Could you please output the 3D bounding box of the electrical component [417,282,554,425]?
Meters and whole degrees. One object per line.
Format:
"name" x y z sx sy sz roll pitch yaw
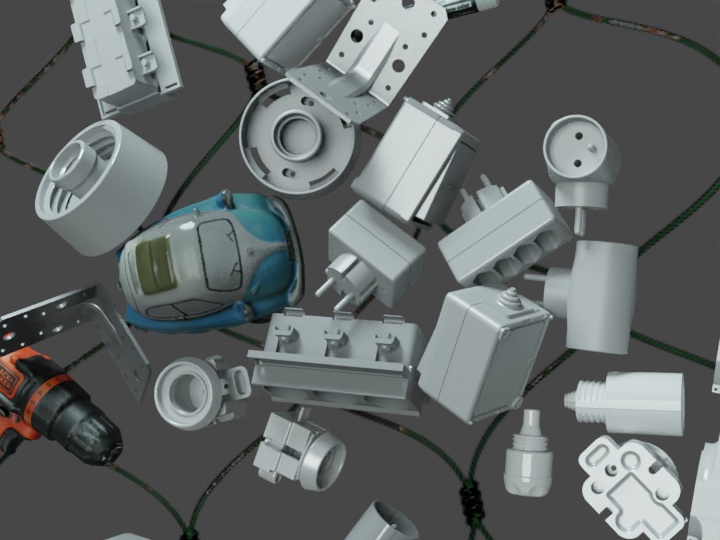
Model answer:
"electrical component" 0.088 0.050 0.766 0.061 0.062 0.096 34 120 36

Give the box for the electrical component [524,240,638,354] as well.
"electrical component" 0.155 0.018 0.771 0.079 0.043 0.077 6 89 20

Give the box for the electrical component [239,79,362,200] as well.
"electrical component" -0.048 -0.104 0.850 0.099 0.064 0.099 0 94 3

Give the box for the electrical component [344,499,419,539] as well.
"electrical component" 0.004 0.219 0.814 0.043 0.043 0.081 39 100 18

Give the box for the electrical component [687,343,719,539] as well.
"electrical component" 0.258 0.100 0.697 0.060 0.105 0.186 10 90 20

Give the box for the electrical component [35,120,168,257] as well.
"electrical component" -0.217 -0.072 0.874 0.108 0.060 0.108 -25 44 27

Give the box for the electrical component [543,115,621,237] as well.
"electrical component" 0.157 -0.063 0.757 0.043 0.077 0.079 3 89 20

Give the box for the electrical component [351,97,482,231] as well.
"electrical component" 0.050 -0.082 0.805 0.061 0.062 0.096 34 99 18

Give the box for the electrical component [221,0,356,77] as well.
"electrical component" -0.054 -0.211 0.850 0.096 0.062 0.061 -46 74 12

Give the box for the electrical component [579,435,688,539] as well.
"electrical component" 0.190 0.149 0.744 0.058 0.057 0.078 -47 74 12

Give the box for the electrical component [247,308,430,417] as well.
"electrical component" -0.013 0.069 0.817 0.121 0.078 0.063 3 67 20

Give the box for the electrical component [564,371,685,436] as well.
"electrical component" 0.185 0.093 0.756 0.081 0.043 0.043 0 87 20

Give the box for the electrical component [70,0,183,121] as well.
"electrical component" -0.204 -0.198 0.903 0.079 0.063 0.121 -19 81 18

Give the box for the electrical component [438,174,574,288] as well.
"electrical component" 0.099 -0.037 0.793 0.083 0.047 0.075 -35 61 16

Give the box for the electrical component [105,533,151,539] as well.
"electrical component" -0.178 0.253 0.869 0.096 0.061 0.061 12 91 20

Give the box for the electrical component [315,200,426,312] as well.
"electrical component" 0.000 0.000 0.809 0.066 0.047 0.077 38 67 18

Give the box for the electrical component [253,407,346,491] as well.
"electrical component" -0.045 0.141 0.836 0.055 0.048 0.066 22 95 27

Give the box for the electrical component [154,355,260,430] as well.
"electrical component" -0.128 0.098 0.862 0.078 0.057 0.058 -17 81 18

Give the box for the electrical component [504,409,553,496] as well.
"electrical component" 0.123 0.132 0.781 0.035 0.035 0.061 3 86 20
